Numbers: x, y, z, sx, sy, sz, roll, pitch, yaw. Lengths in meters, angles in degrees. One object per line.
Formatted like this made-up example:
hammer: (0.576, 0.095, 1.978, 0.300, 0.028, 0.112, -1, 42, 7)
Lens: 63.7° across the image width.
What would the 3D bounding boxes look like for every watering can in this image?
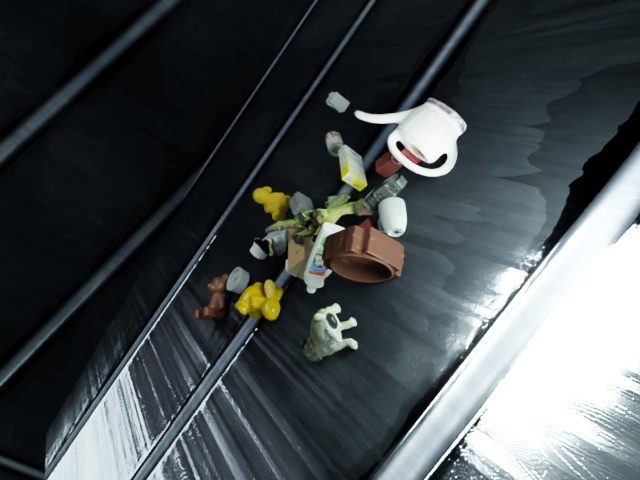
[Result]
watering can: (0.287, -0.344, 1.562, 0.225, 0.102, 0.351, -43, 71, -5)

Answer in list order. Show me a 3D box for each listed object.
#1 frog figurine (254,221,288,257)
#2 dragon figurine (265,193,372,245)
frog figurine: (-0.167, -0.008, 2.101, 0.162, 0.123, 0.135, -34, 1, -37)
dragon figurine: (0.006, -0.092, 1.833, 0.410, 0.120, 0.247, 1, 29, 43)
